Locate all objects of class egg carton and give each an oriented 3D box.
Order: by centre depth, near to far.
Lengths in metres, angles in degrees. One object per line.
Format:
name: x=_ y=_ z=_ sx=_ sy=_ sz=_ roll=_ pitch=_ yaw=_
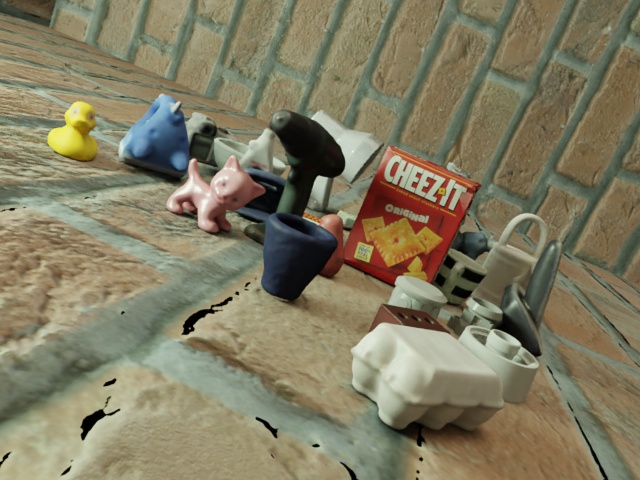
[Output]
egg carton: x=0.106 y=0.137 z=0.568 sx=0.151 sy=0.069 sz=0.107 roll=13 pitch=16 yaw=-35

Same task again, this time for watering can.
watering can: x=0.380 y=0.045 z=1.105 sx=0.101 sy=0.194 sz=0.172 roll=14 pitch=16 yaw=-35

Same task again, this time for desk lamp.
desk lamp: x=0.019 y=-0.176 z=1.318 sx=0.203 sy=0.213 sz=0.118 roll=25 pitch=14 yaw=8

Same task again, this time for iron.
iron: x=-0.307 y=-0.215 z=1.088 sx=0.119 sy=0.141 sz=0.257 roll=15 pitch=15 yaw=-30

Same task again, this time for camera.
camera: x=-0.277 y=-0.245 z=1.341 sx=0.144 sy=0.101 sz=0.136 roll=12 pitch=17 yaw=-38

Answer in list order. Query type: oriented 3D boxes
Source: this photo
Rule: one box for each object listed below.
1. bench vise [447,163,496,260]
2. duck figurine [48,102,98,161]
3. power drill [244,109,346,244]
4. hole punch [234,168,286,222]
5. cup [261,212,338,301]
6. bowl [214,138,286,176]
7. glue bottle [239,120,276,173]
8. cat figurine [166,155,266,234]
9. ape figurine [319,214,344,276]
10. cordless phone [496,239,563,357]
bench vise: x=0.304 y=-0.051 z=1.293 sx=0.208 sy=0.220 sz=0.121 roll=20 pitch=14 yaw=-14
duck figurine: x=-0.398 y=-0.186 z=0.944 sx=0.078 sy=0.086 sz=0.104 roll=15 pitch=15 yaw=-29
power drill: x=-0.040 y=-0.093 z=0.910 sx=0.075 sy=0.208 sz=0.230 roll=28 pitch=14 yaw=21
hole punch: x=-0.104 y=-0.086 z=1.030 sx=0.109 sy=0.091 sz=0.101 roll=19 pitch=14 yaw=-16
cup: x=-0.038 y=0.020 z=0.723 sx=0.092 sy=0.095 sz=0.117 roll=19 pitch=14 yaw=-18
bowl: x=-0.163 y=-0.160 z=1.257 sx=0.167 sy=0.075 sz=0.167 roll=22 pitch=13 yaw=-5
glue bottle: x=-0.118 y=-0.162 z=1.124 sx=0.078 sy=0.173 sz=0.037 roll=18 pitch=14 yaw=-21
cat figurine: x=-0.152 y=-0.076 z=0.858 sx=0.127 sy=0.118 sz=0.067 roll=28 pitch=14 yaw=18
ape figurine: x=0.008 y=0.003 z=0.872 sx=0.076 sy=0.092 sz=0.078 roll=29 pitch=15 yaw=25
cordless phone: x=0.348 y=0.084 z=0.921 sx=0.094 sy=0.185 sz=0.148 roll=26 pitch=14 yaw=12
